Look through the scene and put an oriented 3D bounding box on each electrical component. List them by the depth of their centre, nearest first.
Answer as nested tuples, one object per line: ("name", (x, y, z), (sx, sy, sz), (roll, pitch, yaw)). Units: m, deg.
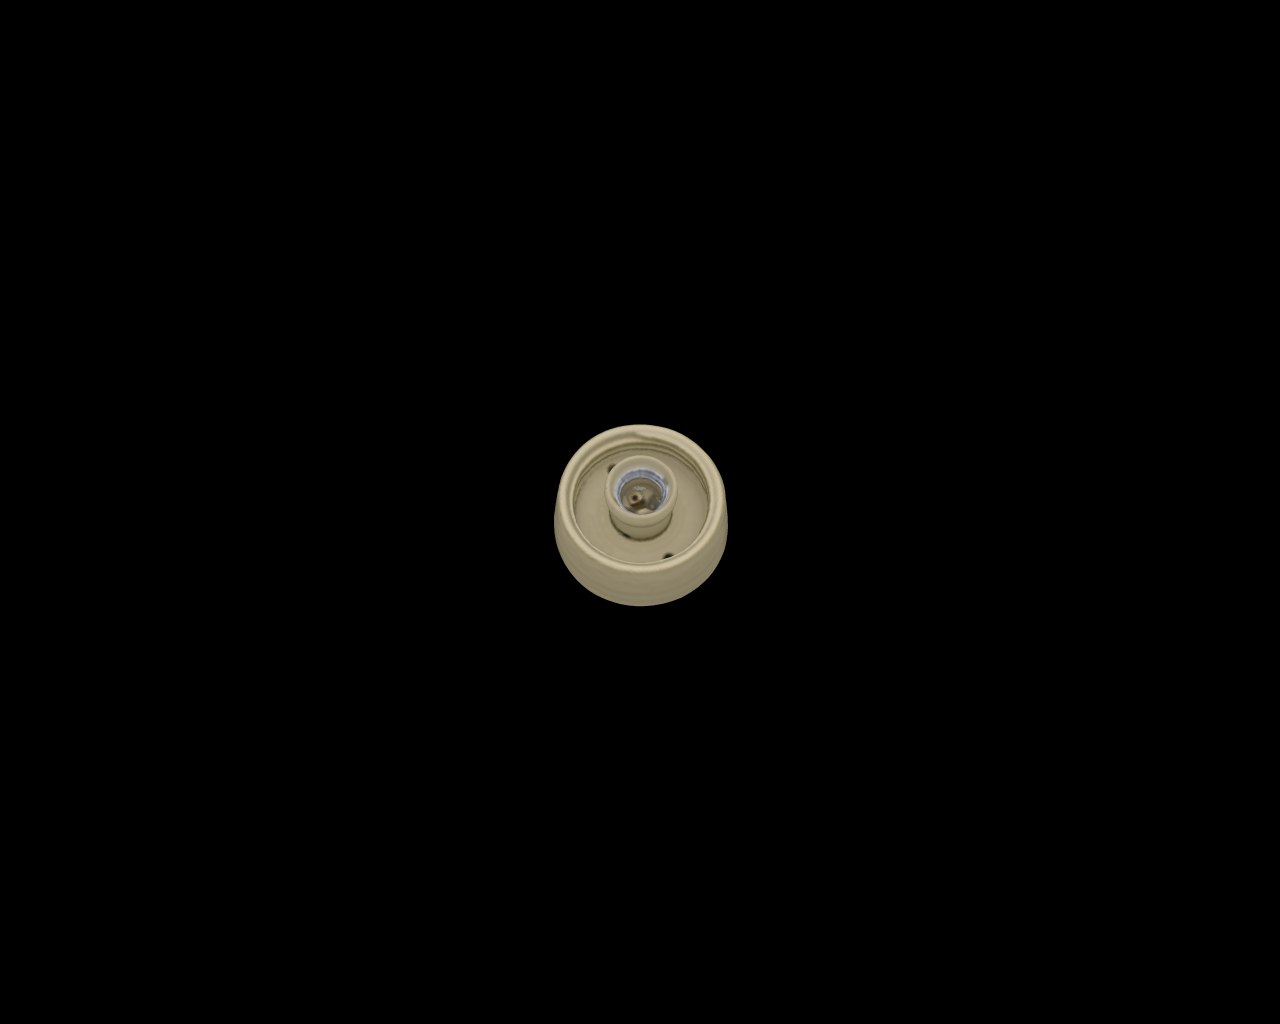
("electrical component", (0.001, -0.003, 0.650), (0.108, 0.108, 0.060), (0, -25, 0))
